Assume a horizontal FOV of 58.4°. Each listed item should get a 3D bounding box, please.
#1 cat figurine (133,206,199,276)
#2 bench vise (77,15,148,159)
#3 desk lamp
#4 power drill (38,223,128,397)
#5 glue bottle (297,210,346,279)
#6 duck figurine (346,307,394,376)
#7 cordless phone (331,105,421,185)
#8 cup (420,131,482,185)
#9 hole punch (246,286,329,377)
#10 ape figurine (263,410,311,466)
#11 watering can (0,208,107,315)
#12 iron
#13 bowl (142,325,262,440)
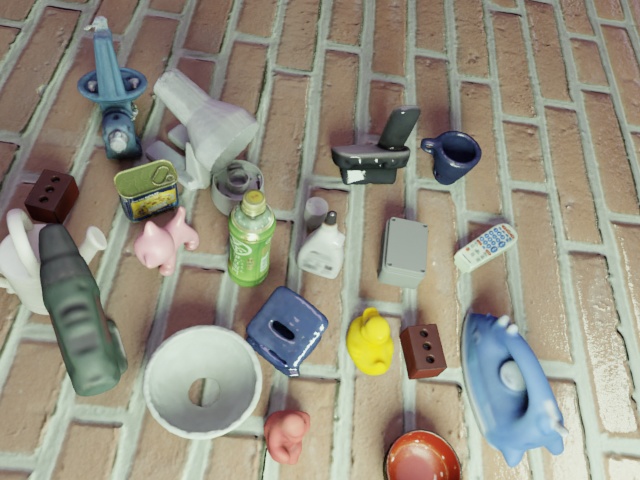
[{"bbox_3d":[-0.254,-0.001,0.930,0.067,0.118,0.128,28,59,8],"label":"cat figurine"},{"bbox_3d":[-0.354,-0.264,1.011,0.122,0.220,0.207,-25,66,-22],"label":"bench vise"},{"bbox_3d":[-0.211,-0.180,0.990,0.203,0.213,0.118,36,60,12],"label":"desk lamp"},{"bbox_3d":[-0.327,0.117,0.792,0.076,0.208,0.229,-19,64,-20],"label":"power drill"},{"bbox_3d":[0.009,0.003,0.942,0.078,0.173,0.037,20,58,2],"label":"glue bottle"},{"bbox_3d":[0.086,0.158,0.914,0.077,0.086,0.104,-4,60,-12],"label":"duck figurine"},{"bbox_3d":[0.104,-0.190,1.069,0.148,0.185,0.094,-7,61,-14],"label":"cordless phone"},{"bbox_3d":[0.246,-0.156,1.127,0.118,0.095,0.092,15,58,-1],"label":"cup"},{"bbox_3d":[-0.052,0.144,0.895,0.108,0.091,0.101,36,60,12],"label":"hole punch"},{"bbox_3d":[-0.043,0.273,0.818,0.078,0.092,0.076,-32,69,-25],"label":"ape figurine"},{"bbox_3d":[-0.409,0.022,0.843,0.173,0.194,0.100,-37,71,-27],"label":"watering can"},{"bbox_3d":[0.300,0.206,0.891,0.119,0.141,0.258,-9,61,-15],"label":"iron"},{"bbox_3d":[-0.169,0.215,0.841,0.167,0.075,0.167,5,59,-7],"label":"bowl"}]
